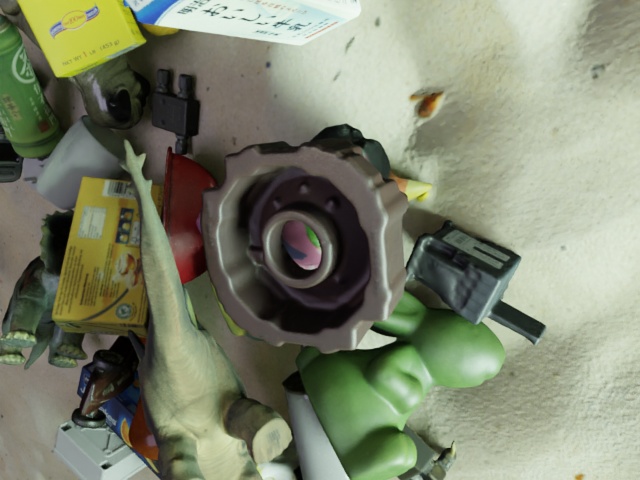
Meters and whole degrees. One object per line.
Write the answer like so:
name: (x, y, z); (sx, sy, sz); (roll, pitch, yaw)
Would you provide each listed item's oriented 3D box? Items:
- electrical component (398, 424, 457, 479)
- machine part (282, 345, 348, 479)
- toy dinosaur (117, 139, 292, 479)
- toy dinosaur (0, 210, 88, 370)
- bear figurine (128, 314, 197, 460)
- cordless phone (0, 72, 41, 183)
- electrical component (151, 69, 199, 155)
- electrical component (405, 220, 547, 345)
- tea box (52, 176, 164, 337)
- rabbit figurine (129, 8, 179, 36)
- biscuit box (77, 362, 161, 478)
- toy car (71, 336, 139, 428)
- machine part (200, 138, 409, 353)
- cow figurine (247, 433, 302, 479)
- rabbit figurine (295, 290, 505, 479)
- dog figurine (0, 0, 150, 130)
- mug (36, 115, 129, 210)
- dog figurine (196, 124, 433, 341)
electrical component: (0.092, 0.208, 0.547); (0.102, 0.045, 0.078); (39, 149, 21)
machine part: (0.013, 0.225, 0.580); (0.079, 0.079, 0.243); (-5, 102, 34)
toy dinosaur: (-0.118, 0.148, 0.499); (0.199, 0.105, 0.470); (43, 140, 44)
toy dinosaur: (-0.383, 0.079, 0.774); (0.405, 0.131, 0.192); (-22, 54, 47)
bear figurine: (-0.174, 0.167, 0.678); (0.120, 0.132, 0.195); (-3, 77, 45)
cordless phone: (-0.480, -0.165, 0.747); (0.089, 0.146, 0.184); (33, 117, 31)
electrical component: (-0.172, -0.148, 0.629); (0.063, 0.021, 0.093); (20, 114, 28)
electrical component: (0.136, 0.035, 0.448); (0.119, 0.075, 0.047); (32, 119, 27)
tea box: (-0.233, 0.020, 0.614); (0.068, 0.098, 0.169); (119, 156, -66)
rabbit figurine: (-0.157, -0.281, 0.529); (0.162, 0.122, 0.173); (53, 144, 0)
biscuit box: (-0.263, 0.250, 0.777); (0.203, 0.059, 0.062); (35, 119, 21)
toy car: (-0.263, 0.168, 0.690); (0.053, 0.202, 0.089); (23, 91, -11)
machine part: (-0.013, 0.003, 0.430); (0.180, 0.056, 0.179); (8, 108, 25)
cow figurine: (-0.067, 0.297, 0.655); (0.167, 0.098, 0.068); (-61, 29, 32)
rabbit figurine: (0.076, 0.115, 0.491); (0.170, 0.121, 0.159); (-28, 62, -2)
dog figurine: (-0.294, -0.222, 0.628); (0.173, 0.121, 0.190); (6, 107, 32)
mug: (-0.292, -0.084, 0.676); (0.107, 0.109, 0.081); (-38, 41, 7)
dog figurine: (-0.001, -0.002, 0.510); (0.219, 0.108, 0.191); (-11, 96, 32)
